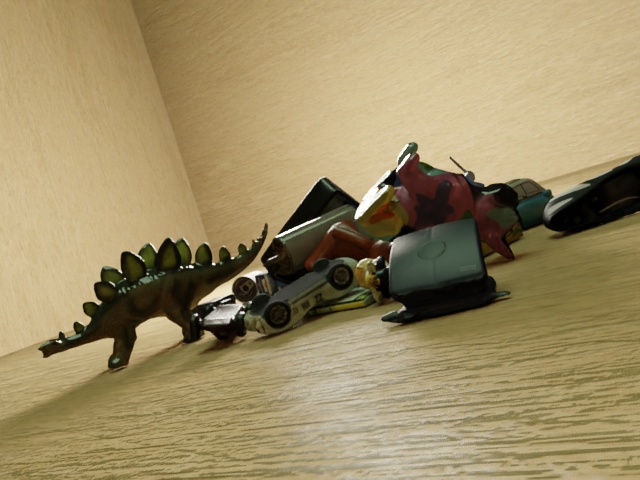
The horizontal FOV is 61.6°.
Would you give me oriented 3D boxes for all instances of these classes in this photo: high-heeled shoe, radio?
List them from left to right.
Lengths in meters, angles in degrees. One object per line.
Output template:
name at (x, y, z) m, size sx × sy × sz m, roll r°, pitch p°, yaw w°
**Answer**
radio at (-0.007, -0.006, 1.133) m, size 0.131 × 0.073 × 0.229 m, roll 28°, pitch -74°, yaw -40°
high-heeled shoe at (0.472, -0.072, 0.822) m, size 0.249 × 0.086 × 0.145 m, roll -21°, pitch 2°, yaw 41°

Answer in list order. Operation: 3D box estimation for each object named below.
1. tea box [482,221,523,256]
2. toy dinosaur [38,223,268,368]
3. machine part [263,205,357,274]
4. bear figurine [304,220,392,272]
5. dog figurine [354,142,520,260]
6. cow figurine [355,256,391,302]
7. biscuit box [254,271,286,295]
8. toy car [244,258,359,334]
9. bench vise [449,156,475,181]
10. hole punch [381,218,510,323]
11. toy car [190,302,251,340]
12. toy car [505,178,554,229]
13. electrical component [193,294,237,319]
tea box at (0.270, -0.009, 0.947) m, size 0.169 × 0.068 × 0.098 m, roll -18°, pitch 2°, yaw -39°
toy dinosaur at (-0.280, 0.097, 1.004) m, size 0.471 × 0.198 × 0.105 m, roll -21°, pitch 6°, yaw -33°
machine part at (-0.002, -0.003, 1.025) m, size 0.243 × 0.079 × 0.079 m, roll -27°, pitch 5°, yaw -24°
bear figurine at (0.087, 0.041, 0.928) m, size 0.120 × 0.132 × 0.196 m, roll 27°, pitch 1°, yaw -43°
dog figurine at (0.185, -0.032, 0.807) m, size 0.191 × 0.219 × 0.108 m, roll -52°, pitch 4°, yaw 17°
cow figurine at (0.120, 0.047, 0.745) m, size 0.167 × 0.068 × 0.098 m, roll -16°, pitch 9°, yaw 24°
biscuit box at (-0.081, 0.091, 1.386) m, size 0.059 × 0.062 × 0.202 m, roll -16°, pitch 3°, yaw 32°
toy car at (-0.025, 0.085, 0.824) m, size 0.202 × 0.056 × 0.074 m, roll -30°, pitch 17°, yaw -22°
bench vise at (0.314, -0.083, 1.326) m, size 0.223 × 0.129 × 0.240 m, roll -30°, pitch -23°, yaw -46°
hole punch at (0.139, 0.034, 0.620) m, size 0.142 × 0.092 × 0.116 m, roll -13°, pitch 7°, yaw 20°
toy car at (-0.159, 0.136, 0.897) m, size 0.089 × 0.053 × 0.202 m, roll 0°, pitch 1°, yaw -3°
toy car at (0.406, -0.073, 1.103) m, size 0.162 × 0.103 × 0.109 m, roll -16°, pitch 0°, yaw -15°
electrical component at (-0.243, 0.158, 1.165) m, size 0.075 × 0.047 × 0.119 m, roll -17°, pitch 0°, yaw 40°
